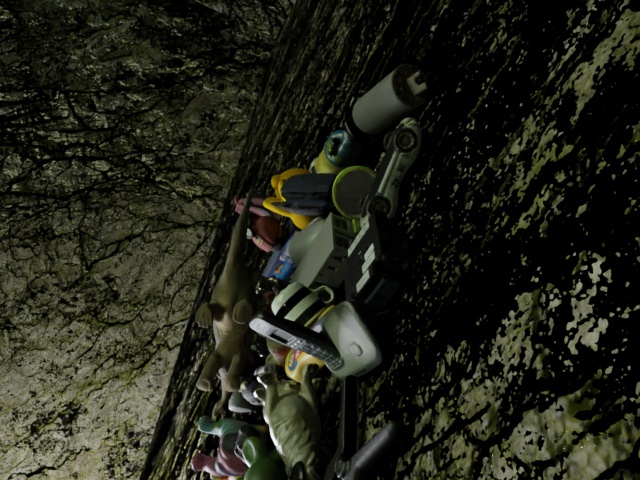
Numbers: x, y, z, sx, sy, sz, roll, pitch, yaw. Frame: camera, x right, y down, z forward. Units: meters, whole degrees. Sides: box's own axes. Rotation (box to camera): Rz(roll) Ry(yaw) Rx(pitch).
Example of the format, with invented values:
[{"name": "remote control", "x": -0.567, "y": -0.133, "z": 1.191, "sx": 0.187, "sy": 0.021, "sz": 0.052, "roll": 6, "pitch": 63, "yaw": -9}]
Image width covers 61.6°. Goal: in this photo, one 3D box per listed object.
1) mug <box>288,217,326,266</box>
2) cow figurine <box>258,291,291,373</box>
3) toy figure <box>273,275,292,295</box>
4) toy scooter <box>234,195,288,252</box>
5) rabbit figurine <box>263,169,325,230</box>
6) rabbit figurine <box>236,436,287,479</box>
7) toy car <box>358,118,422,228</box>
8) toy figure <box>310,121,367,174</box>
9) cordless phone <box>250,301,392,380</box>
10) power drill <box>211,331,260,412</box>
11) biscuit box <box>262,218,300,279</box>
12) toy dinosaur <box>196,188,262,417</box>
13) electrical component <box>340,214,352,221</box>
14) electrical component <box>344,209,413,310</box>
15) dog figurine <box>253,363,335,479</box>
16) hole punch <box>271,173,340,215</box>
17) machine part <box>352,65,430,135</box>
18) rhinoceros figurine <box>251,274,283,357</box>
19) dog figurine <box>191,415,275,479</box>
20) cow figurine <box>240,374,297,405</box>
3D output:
[{"name": "mug", "x": -0.002, "y": -0.003, "z": 1.120, "sx": 0.107, "sy": 0.080, "sz": 0.109, "roll": -37, "pitch": 30, "yaw": 41}, {"name": "cow figurine", "x": -0.077, "y": 0.183, "z": 1.094, "sx": 0.195, "sy": 0.085, "sz": 0.127, "roll": -96, "pitch": -10, "yaw": -78}, {"name": "toy figure", "x": -0.102, "y": 0.138, "z": 1.296, "sx": 0.064, "sy": 0.058, "sz": 0.154, "roll": 57, "pitch": 136, "yaw": 19}, {"name": "toy scooter", "x": -0.147, "y": -0.052, "z": 1.297, "sx": 0.075, "sy": 0.135, "sz": 0.184, "roll": -54, "pitch": 25, "yaw": 36}, {"name": "rabbit figurine", "x": -0.041, "y": -0.090, "z": 1.239, "sx": 0.122, "sy": 0.162, "sz": 0.173, "roll": -47, "pitch": 44, "yaw": 27}, {"name": "rabbit figurine", "x": -0.087, "y": 0.399, "z": 0.855, "sx": 0.159, "sy": 0.121, "sz": 0.170, "roll": -78, "pitch": 9, "yaw": -47}, {"name": "toy car", "x": 0.117, "y": -0.106, "z": 0.893, "sx": 0.073, "sy": 0.056, "sz": 0.201, "roll": -139, "pitch": 70, "yaw": -79}, {"name": "toy figure", "x": 0.036, "y": -0.175, "z": 1.169, "sx": 0.180, "sy": 0.082, "sz": 0.089, "roll": -48, "pitch": 26, "yaw": 46}, {"name": "cordless phone", "x": -0.001, "y": 0.128, "z": 0.783, "sx": 0.146, "sy": 0.184, "sz": 0.089, "roll": -47, "pitch": 24, "yaw": 53}, {"name": "power drill", "x": -0.196, "y": 0.276, "z": 1.273, "sx": 0.207, "sy": 0.086, "sz": 0.232, "roll": 84, "pitch": -174, "yaw": -60}, {"name": "biscuit box", "x": -0.084, "y": 0.044, "z": 1.329, "sx": 0.202, "sy": 0.059, "sz": 0.063, "roll": -61, "pitch": 21, "yaw": 27}, {"name": "toy dinosaur", "x": -0.173, "y": 0.134, "z": 1.082, "sx": 0.198, "sy": 0.105, "sz": 0.470, "roll": -73, "pitch": -6, "yaw": -78}, {"name": "electrical component", "x": 0.062, "y": -0.068, "z": 1.070, "sx": 0.063, "sy": 0.021, "sz": 0.094, "roll": 154, "pitch": 133, "yaw": -66}, {"name": "electrical component", "x": 0.086, "y": 0.038, "z": 0.828, "sx": 0.134, "sy": 0.058, "sz": 0.114, "roll": -91, "pitch": 25, "yaw": -48}, {"name": "dog figurine", "x": -0.035, "y": 0.317, "z": 0.859, "sx": 0.172, "sy": 0.121, "sz": 0.191, "roll": 76, "pitch": 179, "yaw": -57}, {"name": "hole punch", "x": -0.016, "y": -0.099, "z": 1.111, "sx": 0.115, "sy": 0.142, "sz": 0.092, "roll": 8, "pitch": -93, "yaw": -73}, {"name": "machine part", "x": 0.126, "y": -0.253, "z": 0.984, "sx": 0.243, "sy": 0.079, "sz": 0.079, "roll": 167, "pitch": 121, "yaw": -70}, {"name": "rhinoceros figurine", "x": -0.129, "y": 0.172, "z": 1.234, "sx": 0.112, "sy": 0.073, "sz": 0.190, "roll": -13, "pitch": 84, "yaw": 44}, {"name": "dog figurine", "x": -0.128, "y": 0.403, "z": 1.029, "sx": 0.219, "sy": 0.191, "sz": 0.108, "roll": -11, "pitch": 51, "yaw": 30}, {"name": "cow figurine", "x": -0.099, "y": 0.294, "z": 1.049, "sx": 0.167, "sy": 0.098, "sz": 0.068, "roll": -35, "pitch": 33, "yaw": 62}]
